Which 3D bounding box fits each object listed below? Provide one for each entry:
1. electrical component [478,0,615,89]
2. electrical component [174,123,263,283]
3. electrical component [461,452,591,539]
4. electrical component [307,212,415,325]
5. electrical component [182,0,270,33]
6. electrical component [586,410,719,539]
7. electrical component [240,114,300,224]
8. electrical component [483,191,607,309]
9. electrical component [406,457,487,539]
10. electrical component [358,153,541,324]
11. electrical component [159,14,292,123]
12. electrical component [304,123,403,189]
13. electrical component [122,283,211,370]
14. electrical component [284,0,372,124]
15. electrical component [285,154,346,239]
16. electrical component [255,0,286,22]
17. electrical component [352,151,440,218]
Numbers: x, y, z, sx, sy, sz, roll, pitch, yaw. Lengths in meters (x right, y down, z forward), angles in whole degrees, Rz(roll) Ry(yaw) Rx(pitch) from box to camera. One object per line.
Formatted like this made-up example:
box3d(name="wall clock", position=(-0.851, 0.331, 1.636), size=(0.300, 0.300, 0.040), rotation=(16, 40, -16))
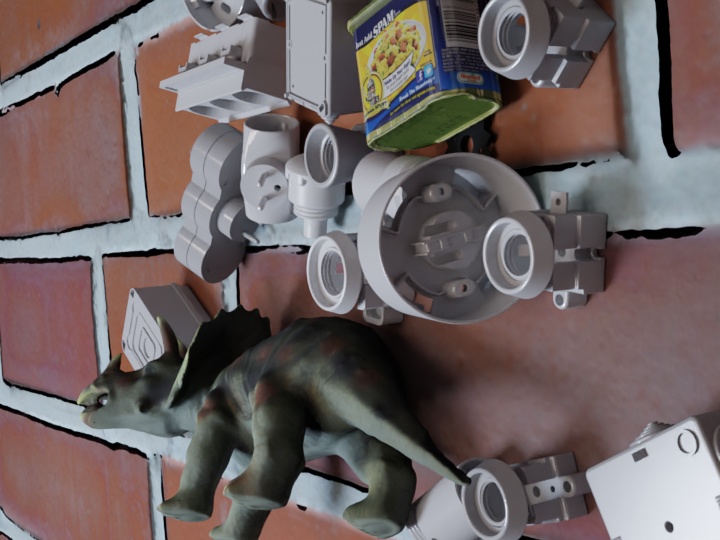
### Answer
box3d(name="electrical component", position=(0.098, -0.127, 0.583), size=(0.048, 0.055, 0.066), rotation=(58, 139, 34))
box3d(name="electrical component", position=(-0.109, -0.048, 0.916), size=(0.074, 0.052, 0.138), rotation=(33, 123, 29))
box3d(name="electrical component", position=(0.093, 0.131, 0.625), size=(0.066, 0.055, 0.048), rotation=(-28, 71, 55))
box3d(name="electrical component", position=(0.000, 0.000, 0.749), size=(0.058, 0.057, 0.078), rotation=(13, 105, 56))
box3d(name="electrical component", position=(-0.104, -0.245, 0.891), size=(0.099, 0.064, 0.099), rotation=(15, 112, 42))
box3d(name="electrical component", position=(0.165, 0.120, 0.520), size=(0.100, 0.048, 0.099), rotation=(-45, 57, 50))
box3d(name="electrical component", position=(-0.071, -0.071, 0.830), size=(0.079, 0.043, 0.077), rotation=(-79, -8, -63))
box3d(name="electrical component", position=(0.102, -0.010, 0.593), size=(0.048, 0.055, 0.066), rotation=(13, 105, 56))
box3d(name="electrical component", position=(0.060, 0.157, 0.691), size=(0.081, 0.043, 0.043), rotation=(-51, 53, 47))
box3d(name="electrical component", position=(0.051, -0.018, 0.637), size=(0.064, 0.099, 0.099), rotation=(-4, 91, 63))
box3d(name="electrical component", position=(-0.099, -0.160, 0.867), size=(0.121, 0.079, 0.063), rotation=(0, 79, 57))
box3d(name="electrical component", position=(-0.004, -0.080, 0.747), size=(0.045, 0.055, 0.045), rotation=(11, 104, 56))
box3d(name="electrical component", position=(-0.179, 0.072, 1.032), size=(0.113, 0.057, 0.078), rotation=(47, 131, 43))
box3d(name="electrical component", position=(-0.012, -0.149, 0.751), size=(0.062, 0.061, 0.096), rotation=(34, 129, 51))
box3d(name="electrical component", position=(-0.032, -0.054, 0.805), size=(0.048, 0.048, 0.062), rotation=(36, 130, 49))
box3d(name="electrical component", position=(-0.060, -0.222, 0.815), size=(0.055, 0.055, 0.047), rotation=(-52, 56, 46))
box3d(name="electrical component", position=(0.028, -0.055, 0.710), size=(0.055, 0.045, 0.045), rotation=(17, 108, 55))
